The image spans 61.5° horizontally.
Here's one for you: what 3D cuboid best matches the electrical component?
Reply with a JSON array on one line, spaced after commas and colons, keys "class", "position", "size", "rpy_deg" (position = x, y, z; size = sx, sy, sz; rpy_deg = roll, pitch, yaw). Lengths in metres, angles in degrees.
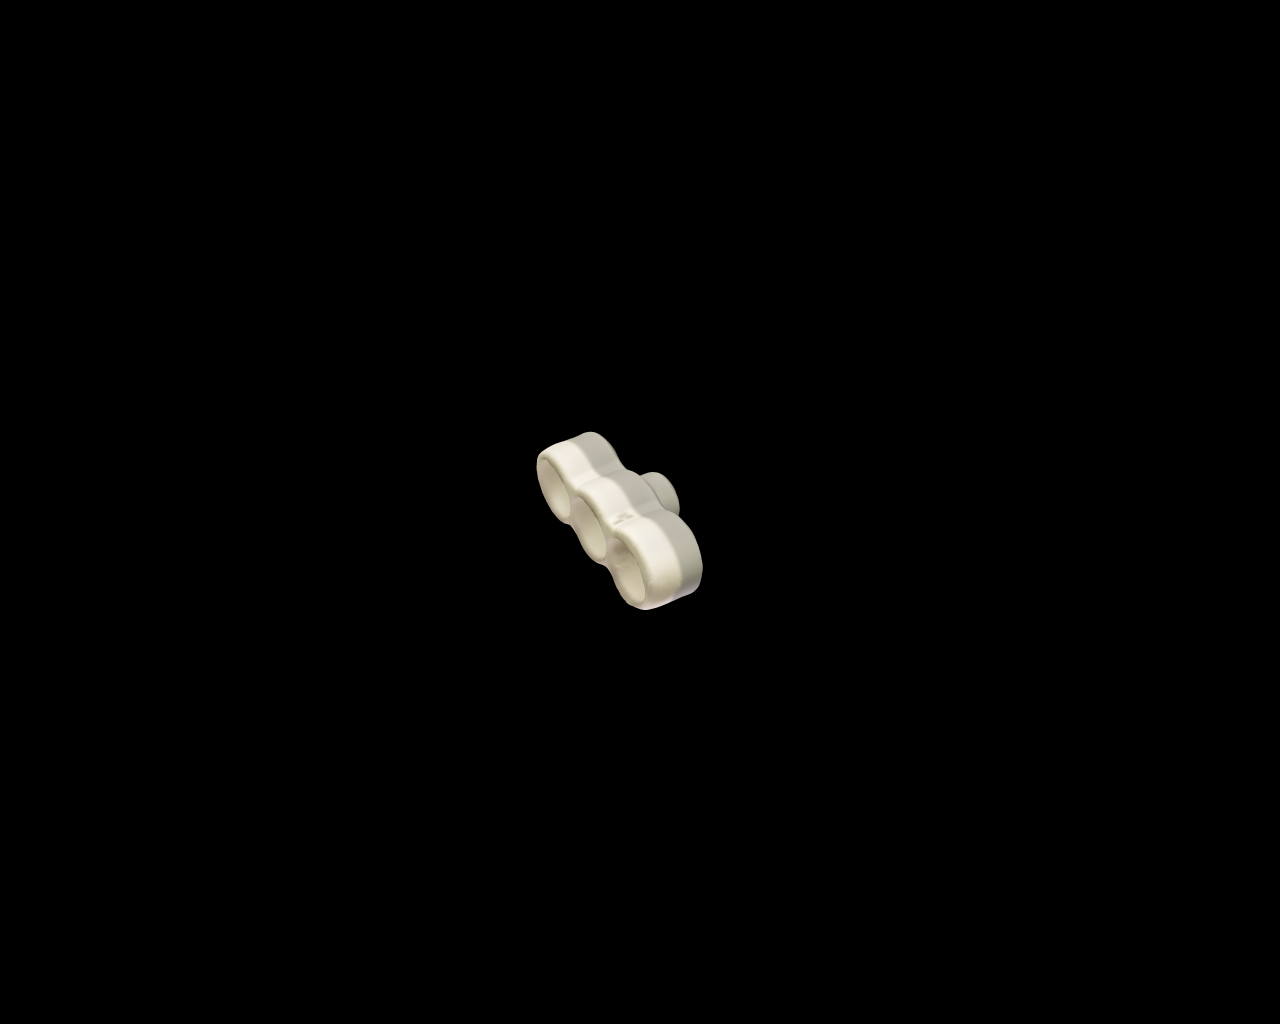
[{"class": "electrical component", "position": [0.001, -0.003, 0.650], "size": [0.074, 0.052, 0.138], "rpy_deg": [-22, 45, -23]}]
